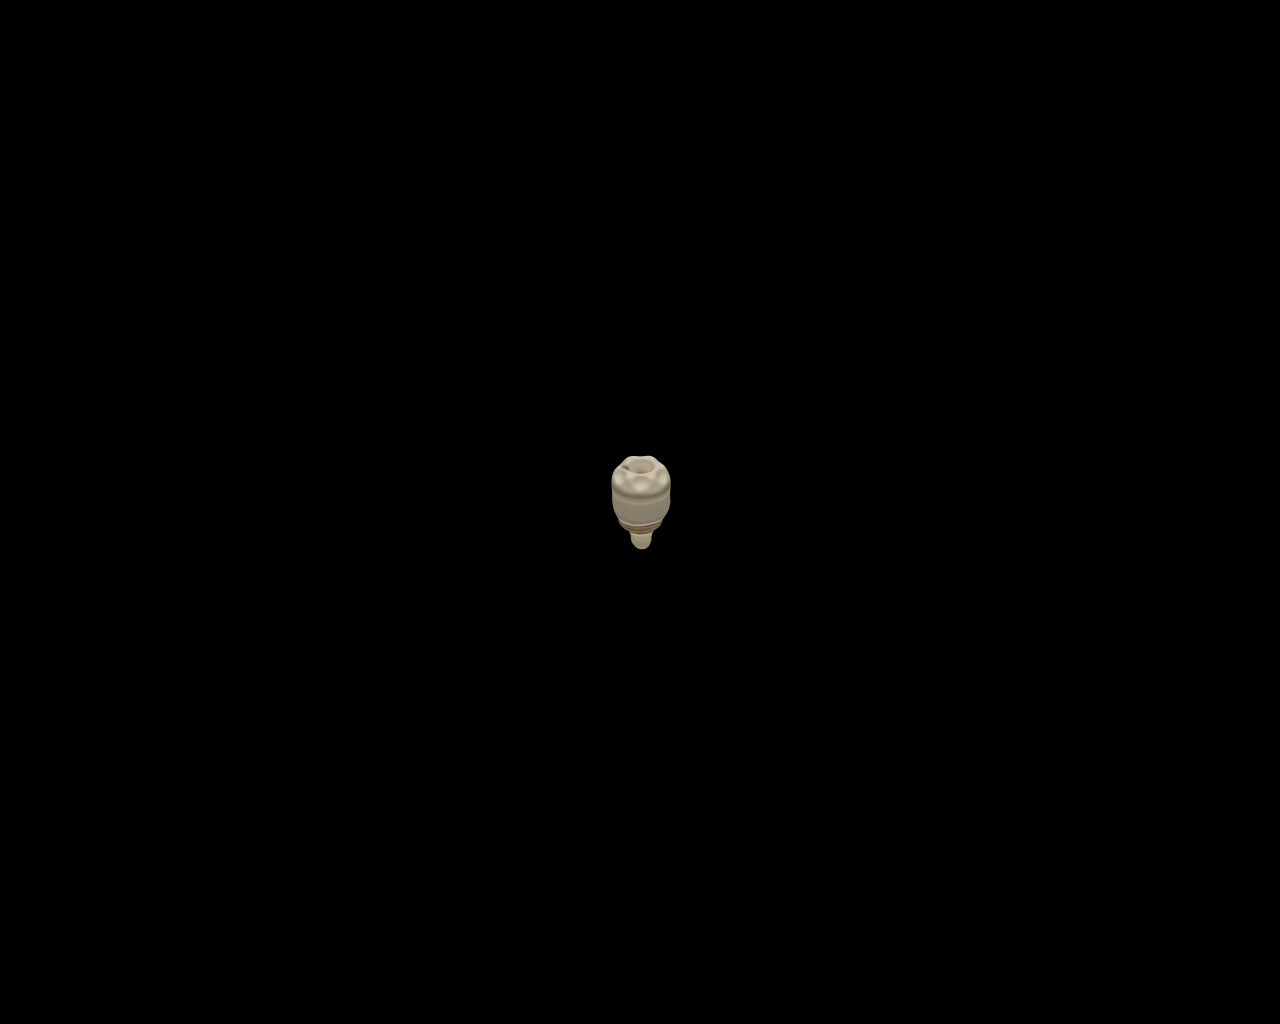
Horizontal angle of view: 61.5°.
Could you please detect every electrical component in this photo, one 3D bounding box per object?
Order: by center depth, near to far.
[{"bbox_3d":[0.001,-0.003,0.650,0.035,0.061,0.035,0,35,0],"label":"electrical component"}]
